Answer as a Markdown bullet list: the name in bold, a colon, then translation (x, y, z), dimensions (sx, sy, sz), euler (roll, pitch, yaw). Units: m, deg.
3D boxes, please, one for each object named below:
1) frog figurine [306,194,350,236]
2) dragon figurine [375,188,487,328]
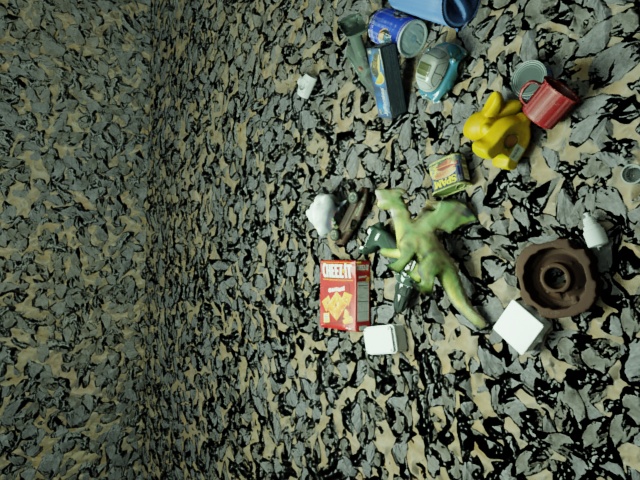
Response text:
- **frog figurine**: translation (0.005, -0.083, 1.659), dimensions (0.160, 0.124, 0.135), euler (12, 117, 38)
- **dragon figurine**: translation (0.296, 0.009, 1.294), dimensions (0.413, 0.122, 0.242), euler (35, 97, 14)
